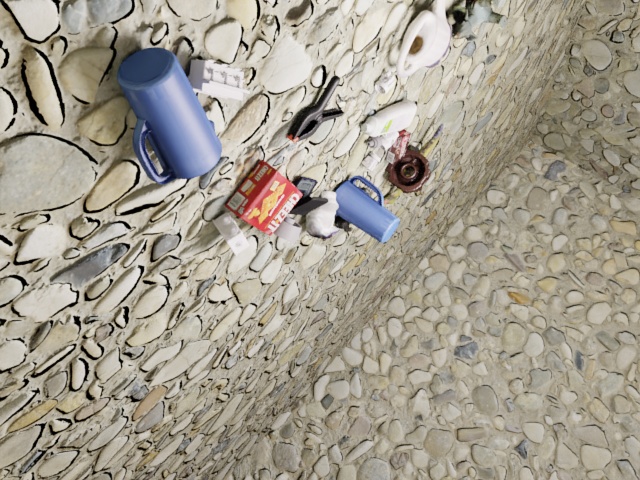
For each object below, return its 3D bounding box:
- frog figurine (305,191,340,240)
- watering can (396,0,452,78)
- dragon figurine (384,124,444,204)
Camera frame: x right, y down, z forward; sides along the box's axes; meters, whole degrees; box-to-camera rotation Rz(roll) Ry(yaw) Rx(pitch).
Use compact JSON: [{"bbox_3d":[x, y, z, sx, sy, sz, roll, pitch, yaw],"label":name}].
[{"bbox_3d":[0.005,-0.090,1.794,0.138,0.122,0.158,-17,102,-41],"label":"frog figurine"},{"bbox_3d":[0.345,-0.658,1.588,0.226,0.105,0.342,-16,138,-56],"label":"watering can"},{"bbox_3d":[0.404,-0.312,2.241,0.411,0.122,0.242,-50,174,-1],"label":"dragon figurine"}]
